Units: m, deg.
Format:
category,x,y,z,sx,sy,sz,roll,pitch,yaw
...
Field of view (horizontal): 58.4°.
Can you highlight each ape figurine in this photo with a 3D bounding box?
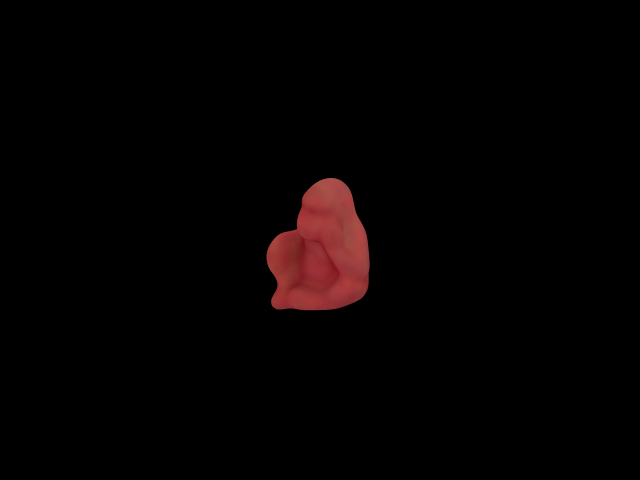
category,x,y,z,sx,sy,sz,roll,pitch,yaw
ape figurine,0.004,0.001,0.400,0.076,0.092,0.077,-20,31,-36
